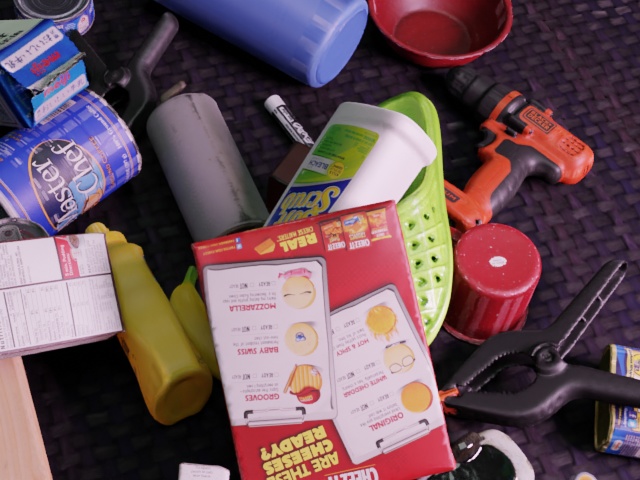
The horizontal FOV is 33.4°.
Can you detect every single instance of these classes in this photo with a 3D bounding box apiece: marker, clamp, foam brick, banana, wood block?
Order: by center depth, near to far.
[{"bbox_3d":[-0.270,0.162,0.856,0.090,0.090,0.206,-15,60,-15],"label":"wood block"},{"bbox_3d":[0.208,0.115,0.925,0.210,0.036,0.165,-25,47,1],"label":"clamp"},{"bbox_3d":[-0.072,0.098,0.948,0.198,0.037,0.069,41,64,20],"label":"banana"},{"bbox_3d":[-0.017,-0.045,1.025,0.051,0.078,0.053,28,60,11],"label":"foam brick"},{"bbox_3d":[-0.018,-0.103,1.097,0.020,0.020,0.121,-26,63,-21],"label":"marker"},{"bbox_3d":[-0.197,-0.166,1.102,0.120,0.039,0.171,-19,61,10],"label":"clamp"}]

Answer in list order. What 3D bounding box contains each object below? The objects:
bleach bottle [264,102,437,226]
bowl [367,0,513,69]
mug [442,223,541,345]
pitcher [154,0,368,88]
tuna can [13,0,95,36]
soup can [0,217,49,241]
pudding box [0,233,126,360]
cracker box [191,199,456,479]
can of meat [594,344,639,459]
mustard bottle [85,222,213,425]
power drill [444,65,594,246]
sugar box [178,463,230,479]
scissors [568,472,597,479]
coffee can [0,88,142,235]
[{"bbox_3d":[-0.006,0.001,0.921,0.103,0.068,0.250,21,74,47],"label":"bleach bottle"},{"bbox_3d":[0.128,-0.243,1.183,0.162,0.055,0.162,3,56,-4],"label":"bowl"},{"bbox_3d":[0.147,0.030,0.988,0.093,0.081,0.117,-35,66,-25],"label":"mug"},{"bbox_3d":[-0.069,-0.270,1.149,0.243,0.145,0.149,34,72,12],"label":"pitcher"},{"bbox_3d":[-0.290,-0.256,1.163,0.086,0.034,0.086,3,56,-4],"label":"tuna can"},{"bbox_3d":[-0.262,0.036,0.931,0.068,0.102,0.068,3,57,-4],"label":"soup can"},{"bbox_3d":[-0.220,0.043,0.857,0.113,0.039,0.090,-8,83,-35],"label":"pudding box"},{"bbox_3d":[0.002,0.089,0.843,0.164,0.072,0.214,-13,88,1],"label":"cracker box"},{"bbox_3d":[0.291,0.146,0.942,0.084,0.057,0.102,10,55,3],"label":"can of meat"},{"bbox_3d":[-0.159,0.061,0.929,0.058,0.096,0.192,-23,62,-18],"label":"mustard bottle"},{"bbox_3d":[0.157,-0.087,1.082,0.185,0.057,0.187,39,62,23],"label":"power drill"},{"bbox_3d":[-0.094,0.267,0.801,0.048,0.093,0.176,6,57,-2],"label":"sugar box"},{"bbox_3d":[0.251,0.286,0.865,0.096,0.016,0.202,-4,71,-35],"label":"scissors"},{"bbox_3d":[-0.253,-0.064,0.998,0.103,0.103,0.140,39,61,19],"label":"coffee can"}]
